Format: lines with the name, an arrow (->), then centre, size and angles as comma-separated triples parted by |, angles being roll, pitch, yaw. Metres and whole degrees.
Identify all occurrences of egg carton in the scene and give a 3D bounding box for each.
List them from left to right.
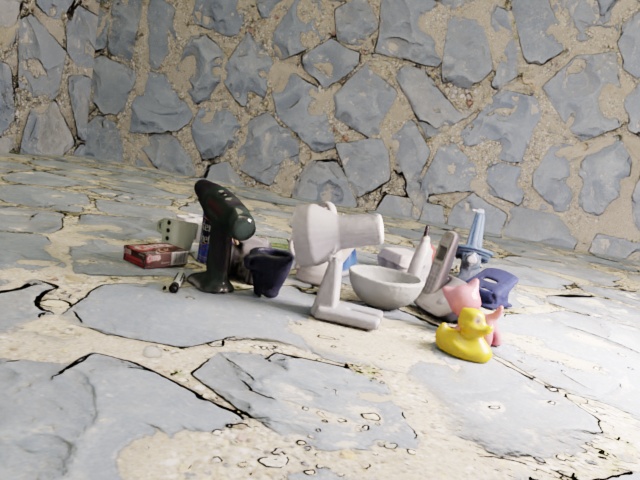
egg carton -> 0.235, 0.067, 1.622 | 0.107, 0.069, 0.149 | 4, 11, -30

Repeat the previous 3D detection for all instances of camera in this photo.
camera -> -0.181, 0.033, 1.285 | 0.137, 0.101, 0.143 | 9, 9, -8

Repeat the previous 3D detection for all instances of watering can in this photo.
watering can -> 0.012, 0.004, 1.373 | 0.173, 0.194, 0.100 | 0, 13, -45

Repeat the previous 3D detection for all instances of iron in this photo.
iron -> 0.056, 0.008, 1.562 | 0.118, 0.141, 0.258 | 9, 9, -3

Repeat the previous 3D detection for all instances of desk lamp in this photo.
desk lamp -> 0.036, 0.044, 1.102 | 0.203, 0.213, 0.118 | 11, 9, 9

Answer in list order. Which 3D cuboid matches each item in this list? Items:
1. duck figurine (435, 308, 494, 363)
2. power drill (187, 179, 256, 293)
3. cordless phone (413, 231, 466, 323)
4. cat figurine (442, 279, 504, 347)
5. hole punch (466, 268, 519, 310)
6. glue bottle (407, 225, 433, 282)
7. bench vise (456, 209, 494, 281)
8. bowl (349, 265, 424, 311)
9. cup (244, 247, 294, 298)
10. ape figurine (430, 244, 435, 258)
duck figurine -> 0.260, 0.162, 1.020 | 0.104, 0.086, 0.078 | 16, 11, 34
power drill -> -0.211, -0.007, 1.162 | 0.076, 0.208, 0.228 | 3, 12, -38
cordless phone -> 0.280, 0.078, 1.240 | 0.094, 0.185, 0.147 | 6, 10, -23
cat figurine -> 0.298, 0.136, 1.118 | 0.067, 0.118, 0.127 | 0, 13, -46
hole punch -> 0.429, 0.120, 1.438 | 0.101, 0.091, 0.108 | 2, 12, -39
glue bottle -> 0.256, 0.047, 1.437 | 0.037, 0.173, 0.078 | 17, 12, 37
bench vise -> 0.455, 0.023, 1.654 | 0.121, 0.220, 0.207 | 9, 9, -5
bowl -> 0.138, 0.109, 1.245 | 0.167, 0.075, 0.167 | 10, 9, -1
cup -> -0.112, 0.069, 1.158 | 0.091, 0.095, 0.118 | 17, 12, 37
ape figurine -> 0.315, 0.057, 1.696 | 0.076, 0.092, 0.078 | 9, 9, -5
